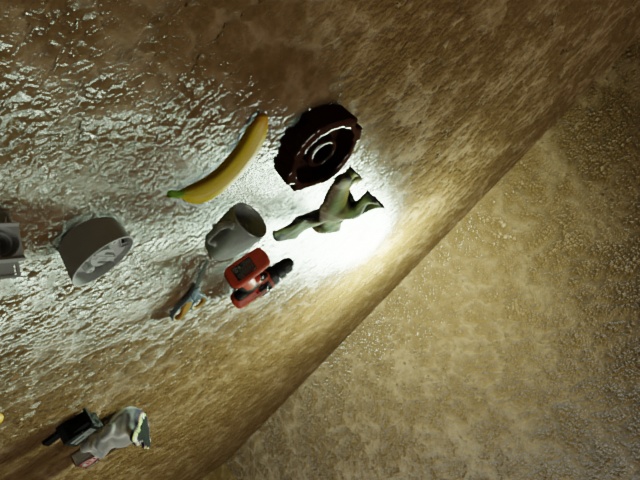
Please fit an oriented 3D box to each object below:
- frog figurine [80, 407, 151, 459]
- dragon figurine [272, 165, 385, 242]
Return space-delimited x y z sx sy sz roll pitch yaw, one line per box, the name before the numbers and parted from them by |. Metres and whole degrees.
frog figurine | -0.541 0.506 1.360 0.159 0.124 0.136 -4 167 2
dragon figurine | 0.003 -0.056 1.118 0.241 0.123 0.409 -34 169 12
